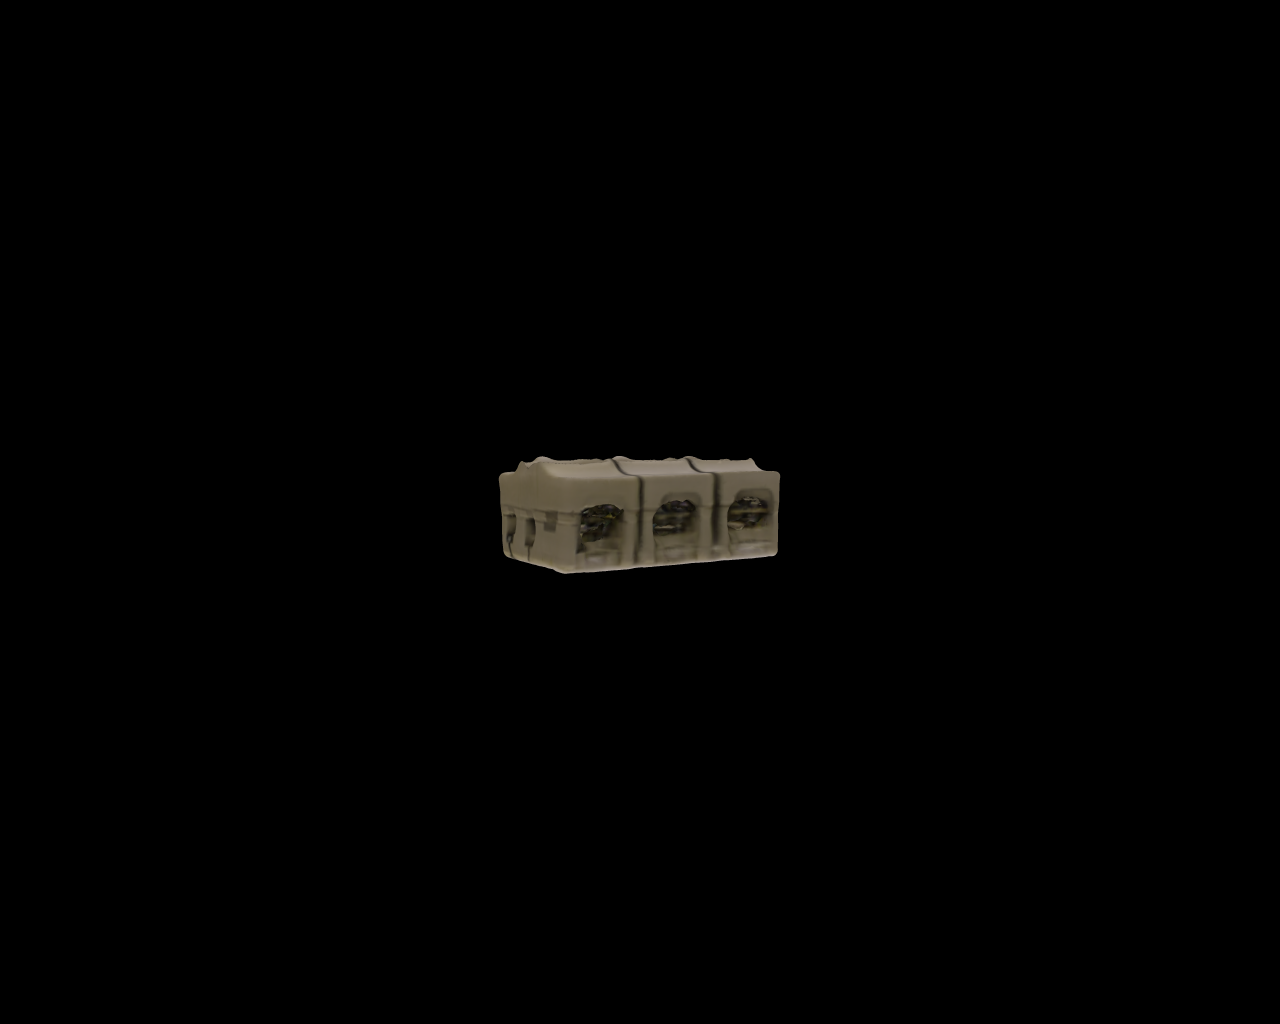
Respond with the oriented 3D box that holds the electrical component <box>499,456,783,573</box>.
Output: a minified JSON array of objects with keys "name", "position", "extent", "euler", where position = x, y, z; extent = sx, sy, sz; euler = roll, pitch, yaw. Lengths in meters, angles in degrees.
[{"name":"electrical component","position":[0.001,-0.003,0.650],"extent":[0.150,0.061,0.089],"euler":[-2,4,-31]}]
